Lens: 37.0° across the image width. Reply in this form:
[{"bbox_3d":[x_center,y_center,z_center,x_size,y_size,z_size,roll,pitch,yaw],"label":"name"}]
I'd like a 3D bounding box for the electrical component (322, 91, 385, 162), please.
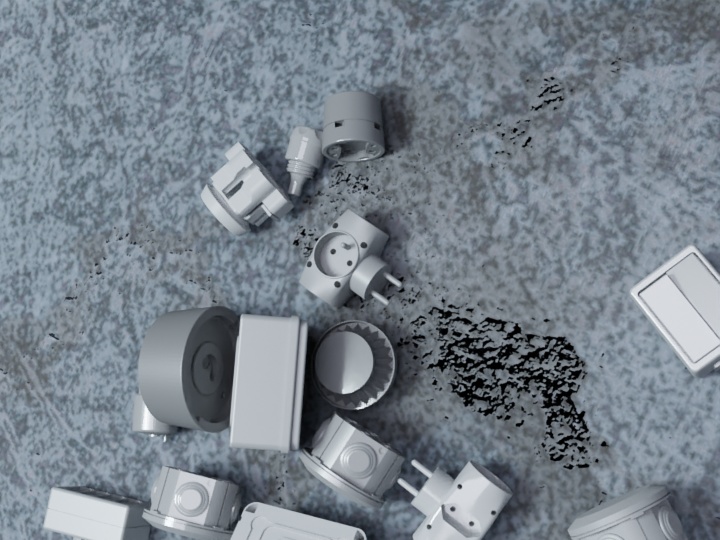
[{"bbox_3d":[-0.006,-0.126,0.944,0.055,0.055,0.047,-6,75,19],"label":"electrical component"}]

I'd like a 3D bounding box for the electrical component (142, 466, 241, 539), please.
[{"bbox_3d":[-0.142,0.200,0.920,0.080,0.080,0.051,10,78,21],"label":"electrical component"}]

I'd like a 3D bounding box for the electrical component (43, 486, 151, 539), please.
[{"bbox_3d":[-0.238,0.240,0.965,0.083,0.047,0.075,8,83,21],"label":"electrical component"}]

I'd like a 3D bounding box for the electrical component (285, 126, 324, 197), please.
[{"bbox_3d":[-0.051,-0.096,0.966,0.035,0.035,0.061,16,89,22],"label":"electrical component"}]

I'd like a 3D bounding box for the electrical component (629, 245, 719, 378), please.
[{"bbox_3d":[0.258,0.037,0.814,0.062,0.061,0.096,-38,70,10],"label":"electrical component"}]

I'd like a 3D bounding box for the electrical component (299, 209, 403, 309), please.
[{"bbox_3d":[0.000,0.000,0.924,0.079,0.044,0.077,35,93,21],"label":"electrical component"}]

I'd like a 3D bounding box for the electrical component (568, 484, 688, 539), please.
[{"bbox_3d":[0.200,0.195,0.797,0.080,0.080,0.051,-28,77,13],"label":"electrical component"}]

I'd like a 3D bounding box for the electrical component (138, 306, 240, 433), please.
[{"bbox_3d":[-0.148,0.085,0.931,0.060,0.108,0.108,0,80,26],"label":"electrical component"}]

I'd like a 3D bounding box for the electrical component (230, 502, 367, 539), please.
[{"bbox_3d":[-0.050,0.245,0.876,0.113,0.057,0.078,9,54,21],"label":"electrical component"}]

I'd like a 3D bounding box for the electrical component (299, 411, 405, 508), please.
[{"bbox_3d":[-0.005,0.155,0.879,0.080,0.080,0.051,31,87,22],"label":"electrical component"}]

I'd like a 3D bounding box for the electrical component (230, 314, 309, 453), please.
[{"bbox_3d":[-0.075,0.096,0.895,0.056,0.108,0.108,4,81,-3],"label":"electrical component"}]

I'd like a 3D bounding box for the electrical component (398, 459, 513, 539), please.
[{"bbox_3d":[0.068,0.184,0.861,0.079,0.043,0.077,37,94,8],"label":"electrical component"}]

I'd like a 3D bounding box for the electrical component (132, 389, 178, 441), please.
[{"bbox_3d":[-0.183,0.115,0.972,0.040,0.040,0.078,-1,80,20],"label":"electrical component"}]

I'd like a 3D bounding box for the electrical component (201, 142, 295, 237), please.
[{"bbox_3d":[-0.105,-0.068,0.968,0.057,0.058,0.078,-42,69,6],"label":"electrical component"}]
